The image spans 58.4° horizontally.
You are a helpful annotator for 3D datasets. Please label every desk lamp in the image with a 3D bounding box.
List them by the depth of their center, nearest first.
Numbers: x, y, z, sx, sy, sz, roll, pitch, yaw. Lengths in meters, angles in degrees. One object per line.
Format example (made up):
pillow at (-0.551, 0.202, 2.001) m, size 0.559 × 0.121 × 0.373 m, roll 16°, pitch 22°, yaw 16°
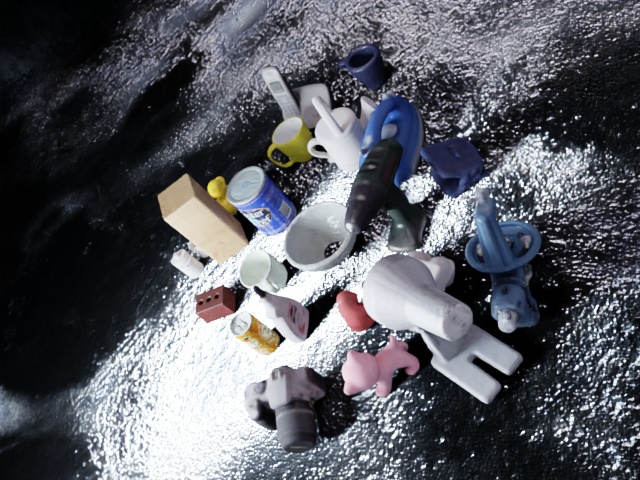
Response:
desk lamp at (0.187, 0.129, 0.897) m, size 0.202 × 0.214 × 0.118 m, roll 31°, pitch 79°, yaw 43°

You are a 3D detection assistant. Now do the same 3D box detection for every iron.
iron at (0.147, -0.236, 1.237) m, size 0.118 × 0.142 × 0.258 m, roll 1°, pitch 59°, yaw 34°

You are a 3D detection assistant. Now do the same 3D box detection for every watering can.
watering can at (0.046, -0.254, 1.280) m, size 0.173 × 0.195 × 0.100 m, roll -46°, pitch 46°, yaw -4°

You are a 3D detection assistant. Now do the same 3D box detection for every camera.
camera at (-0.064, 0.305, 1.017) m, size 0.143 × 0.101 × 0.136 m, roll -25°, pitch 48°, yaw 17°

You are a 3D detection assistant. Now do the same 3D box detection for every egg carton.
egg carton at (0.175, 0.091, 1.034) m, size 0.107 × 0.070 × 0.150 m, roll 16°, pitch 68°, yaw 40°

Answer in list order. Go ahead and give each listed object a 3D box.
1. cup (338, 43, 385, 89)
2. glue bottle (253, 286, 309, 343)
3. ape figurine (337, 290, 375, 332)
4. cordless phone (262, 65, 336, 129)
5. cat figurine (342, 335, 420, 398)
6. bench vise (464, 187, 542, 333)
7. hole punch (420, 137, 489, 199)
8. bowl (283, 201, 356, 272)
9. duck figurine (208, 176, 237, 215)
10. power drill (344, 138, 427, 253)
cup at (0.111, -0.422, 1.427) m, size 0.117 × 0.095 × 0.092 m, roll 0°, pitch 59°, yaw 34°
glue bottle at (-0.078, 0.133, 1.100) m, size 0.037 × 0.174 × 0.078 m, roll -16°, pitch 51°, yaw 24°
ape figurine at (0.063, 0.124, 1.069) m, size 0.077 × 0.092 × 0.076 m, roll 6°, pitch 63°, yaw 36°
cordless phone at (-0.053, -0.366, 1.432) m, size 0.147 × 0.186 × 0.094 m, roll -7°, pitch 56°, yaw 30°
cat figurine at (0.091, 0.211, 0.969) m, size 0.128 × 0.118 × 0.067 m, roll -42°, pitch 46°, yaw 1°
bench vise at (0.294, 0.028, 0.894) m, size 0.121 × 0.220 × 0.207 m, roll -26°, pitch 48°, yaw 16°
hole punch at (0.266, -0.158, 1.137) m, size 0.101 × 0.091 × 0.108 m, roll -36°, pitch 46°, yaw 7°
bowl at (0.011, 0.004, 1.202) m, size 0.167 × 0.075 × 0.167 m, roll -17°, pitch 51°, yaw 23°
duck figurine at (-0.250, -0.114, 1.452) m, size 0.077 × 0.086 × 0.104 m, roll -16°, pitch 51°, yaw 24°
power drill at (0.126, -0.065, 1.081) m, size 0.075 × 0.209 × 0.230 m, roll -3°, pitch 57°, yaw 32°
